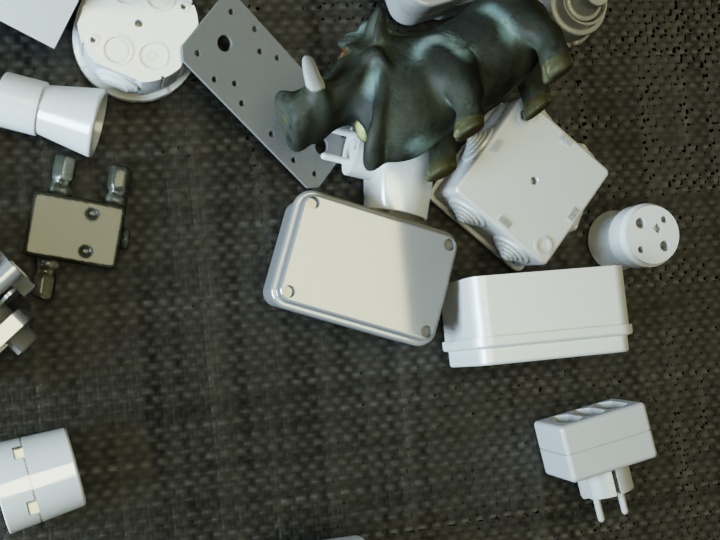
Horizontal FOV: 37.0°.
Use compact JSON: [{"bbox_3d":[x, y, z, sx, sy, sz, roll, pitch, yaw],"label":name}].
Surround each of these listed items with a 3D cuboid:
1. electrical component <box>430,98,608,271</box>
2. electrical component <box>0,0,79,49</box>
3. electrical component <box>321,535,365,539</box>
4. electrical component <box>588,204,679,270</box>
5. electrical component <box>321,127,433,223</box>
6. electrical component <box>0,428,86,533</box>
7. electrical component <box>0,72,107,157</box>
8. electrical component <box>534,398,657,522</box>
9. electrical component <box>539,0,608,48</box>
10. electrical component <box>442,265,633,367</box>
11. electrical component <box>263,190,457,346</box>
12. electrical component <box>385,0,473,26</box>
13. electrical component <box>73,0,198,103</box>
[{"bbox_3d":[0.111,-0.060,0.743,0.100,0.048,0.099,39,79,-13],"label":"electrical component"},{"bbox_3d":[-0.232,-0.213,0.642,0.150,0.061,0.089,26,106,-22],"label":"electrical component"},{"bbox_3d":[-0.017,0.217,0.677,0.064,0.099,0.099,-9,89,-20],"label":"electrical component"},{"bbox_3d":[0.193,-0.023,0.761,0.045,0.055,0.045,1,87,-14],"label":"electrical component"},{"bbox_3d":[0.013,-0.077,0.722,0.079,0.043,0.077,12,83,-17],"label":"electrical component"},{"bbox_3d":[-0.197,0.127,0.657,0.047,0.055,0.055,-15,91,-18],"label":"electrical component"},{"bbox_3d":[-0.197,-0.100,0.676,0.065,0.044,0.044,14,84,-8],"label":"electrical component"},{"bbox_3d":[0.168,0.136,0.750,0.066,0.047,0.076,-14,90,-14],"label":"electrical component"},{"bbox_3d":[0.154,-0.186,0.756,0.048,0.062,0.048,1,87,-14],"label":"electrical component"},{"bbox_3d":[0.117,0.032,0.727,0.113,0.078,0.057,-4,85,-14],"label":"electrical component"},{"bbox_3d":[0.000,0.000,0.710,0.113,0.057,0.078,17,83,-13],"label":"electrical component"},{"bbox_3d":[0.063,-0.207,0.736,0.095,0.059,0.053,-20,92,-14],"label":"electrical component"},{"bbox_3d":[-0.142,-0.150,0.686,0.080,0.051,0.080,1,87,-14],"label":"electrical component"}]
